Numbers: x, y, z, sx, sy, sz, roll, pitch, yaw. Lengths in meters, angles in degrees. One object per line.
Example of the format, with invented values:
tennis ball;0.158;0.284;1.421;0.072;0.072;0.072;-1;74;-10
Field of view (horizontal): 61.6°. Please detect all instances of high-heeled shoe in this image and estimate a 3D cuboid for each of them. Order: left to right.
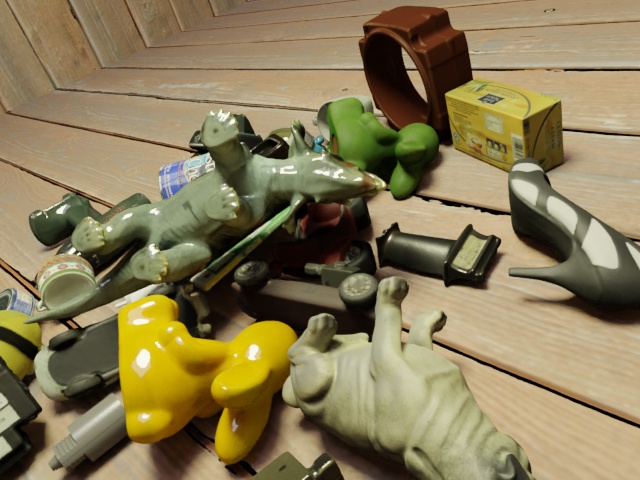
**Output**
high-heeled shoe;0.277;-0.025;0.571;0.145;0.086;0.249;0;41;23

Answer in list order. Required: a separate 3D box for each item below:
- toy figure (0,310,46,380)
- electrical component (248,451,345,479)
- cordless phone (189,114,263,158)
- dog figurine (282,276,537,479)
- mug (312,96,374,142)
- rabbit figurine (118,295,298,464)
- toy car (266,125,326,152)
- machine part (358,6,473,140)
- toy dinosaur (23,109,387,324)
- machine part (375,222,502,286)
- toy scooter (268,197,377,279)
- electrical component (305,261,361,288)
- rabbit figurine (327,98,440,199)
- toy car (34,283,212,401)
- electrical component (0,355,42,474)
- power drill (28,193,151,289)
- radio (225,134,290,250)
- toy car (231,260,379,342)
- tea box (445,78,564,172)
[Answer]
toy figure;-0.397;0.160;0.624;0.082;0.089;0.180;17;38;10
electrical component;-0.027;0.207;0.412;0.102;0.045;0.078;-33;6;-26
cordless phone;-0.212;-0.156;1.038;0.147;0.088;0.184;12;55;39
dog figurine;0.056;0.150;0.416;0.172;0.121;0.191;-42;43;26
mug;0.047;-0.230;1.008;0.110;0.080;0.107;0;24;40
rabbit figurine;-0.098;0.121;0.514;0.173;0.121;0.162;-8;22;-19
toy car;-0.053;-0.132;0.881;0.109;0.102;0.162;-6;32;22
machine part;0.156;-0.273;0.891;0.087;0.200;0.202;-31;34;-15
toy dinosaur;-0.131;-0.020;0.615;0.405;0.131;0.192;-28;-15;14
machine part;0.134;0.013;0.627;0.139;0.039;0.084;8;49;33
toy scooter;-0.001;-0.002;0.686;0.135;0.075;0.184;-16;35;12
electrical component;0.024;0.055;0.590;0.094;0.063;0.021;8;15;34
rabbit figurine;0.105;-0.142;0.807;0.170;0.121;0.159;-7;34;-9
toy car;-0.223;0.116;0.617;0.202;0.073;0.056;-24;-12;-10
electrical component;-0.357;0.178;0.542;0.115;0.134;0.058;-35;0;-25
power drill;-0.409;-0.011;0.903;0.208;0.085;0.232;10;40;43
radio;-0.125;-0.052;0.754;0.229;0.073;0.131;-35;21;3
toy car;-0.009;0.069;0.566;0.202;0.089;0.053;6;40;36
tea box;0.261;-0.163;0.770;0.068;0.098;0.170;-26;35;-11
